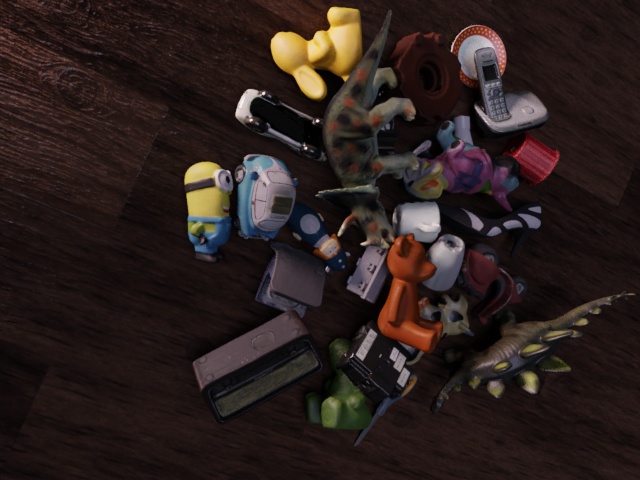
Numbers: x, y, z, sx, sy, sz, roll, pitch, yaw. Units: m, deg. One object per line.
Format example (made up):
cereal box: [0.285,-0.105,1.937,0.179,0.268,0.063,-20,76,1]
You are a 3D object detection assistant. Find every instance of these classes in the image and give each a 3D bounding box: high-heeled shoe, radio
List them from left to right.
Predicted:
radio: [-0.113,0.235,1.004,0.230,0.073,0.130,-27,134,-12]
high-heeled shoe: [0.363,-0.065,1.137,0.248,0.086,0.145,28,80,-17]

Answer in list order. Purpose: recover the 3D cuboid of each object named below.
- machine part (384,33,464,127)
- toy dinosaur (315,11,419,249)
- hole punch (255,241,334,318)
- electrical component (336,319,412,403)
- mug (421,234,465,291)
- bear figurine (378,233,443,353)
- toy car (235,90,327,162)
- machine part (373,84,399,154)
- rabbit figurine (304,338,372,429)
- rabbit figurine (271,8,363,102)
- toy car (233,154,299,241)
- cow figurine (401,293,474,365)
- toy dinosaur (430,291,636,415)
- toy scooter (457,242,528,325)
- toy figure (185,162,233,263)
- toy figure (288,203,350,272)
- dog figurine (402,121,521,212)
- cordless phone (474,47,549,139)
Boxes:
machine part: [0.207,-0.317,1.062,0.179,0.056,0.179,-2,93,-31]
toy dinosaur: [0.071,-0.189,0.988,0.192,0.131,0.404,-18,111,-15]
hole punch: [-0.054,0.081,1.038,0.142,0.092,0.116,23,54,-15]
electrical component: [0.112,0.240,1.031,0.134,0.058,0.115,43,50,-3]
mug: [0.256,0.033,1.092,0.081,0.107,0.109,26,50,8]
bear figurine: [0.180,0.092,1.008,0.132,0.120,0.195,17,97,19]
toy car: [-0.060,-0.217,1.021,0.201,0.056,0.073,24,82,-17]
machine part: [0.118,-0.241,1.076,0.084,0.039,0.138,2,95,-10]
rabbit figurine: [0.062,0.282,1.064,0.159,0.121,0.170,10,77,-19]
rabbit figurine: [-0.005,-0.344,1.012,0.173,0.122,0.162,-1,104,-1]
toy car: [-0.096,-0.075,0.987,0.109,0.103,0.161,8,92,-35]
cow figurine: [0.231,0.180,1.115,0.195,0.085,0.127,-38,97,-12]
toy dinosaur: [0.423,0.223,1.111,0.471,0.199,0.105,-34,105,-8]
toy scooter: [0.354,0.101,1.147,0.183,0.075,0.135,39,84,-19]
toy figure: [-0.205,-0.052,0.982,0.089,0.082,0.180,4,95,-17]
toy figure: [-0.003,-0.002,1.033,0.064,0.058,0.154,-44,82,15]
dog figurine: [0.297,-0.121,1.092,0.219,0.109,0.191,34,115,-28]
cordless phone: [0.384,-0.309,1.111,0.147,0.089,0.184,-16,100,-13]
